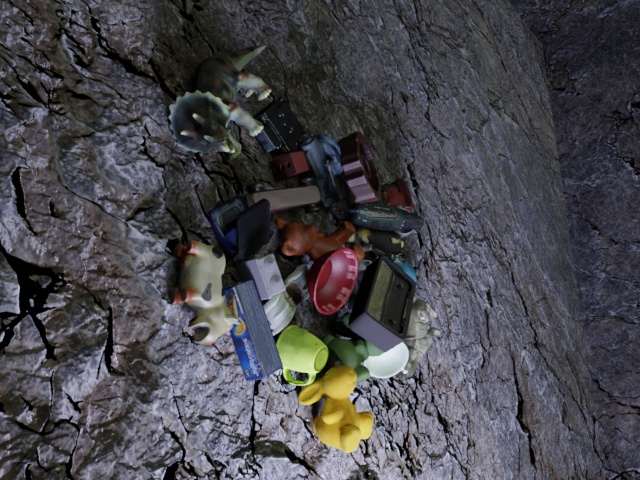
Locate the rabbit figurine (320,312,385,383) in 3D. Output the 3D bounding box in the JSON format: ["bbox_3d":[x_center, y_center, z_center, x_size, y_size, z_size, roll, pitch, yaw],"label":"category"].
[{"bbox_3d":[0.083,0.262,1.309,0.170,0.121,0.159,-19,70,-36],"label":"rabbit figurine"}]

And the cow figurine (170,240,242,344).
[{"bbox_3d":[-0.220,0.105,1.045,0.127,0.085,0.195,13,66,-39],"label":"cow figurine"}]

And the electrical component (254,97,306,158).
[{"bbox_3d":[-0.107,-0.272,1.323,0.114,0.058,0.134,53,44,-19],"label":"electrical component"}]

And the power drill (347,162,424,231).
[{"bbox_3d":[0.163,-0.114,1.483,0.232,0.086,0.207,-4,64,-31],"label":"power drill"}]

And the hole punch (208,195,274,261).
[{"bbox_3d":[-0.170,-0.030,1.157,0.142,0.092,0.115,-41,138,-50],"label":"hole punch"}]

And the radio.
[{"bbox_3d":[0.159,0.155,1.328,0.131,0.073,0.230,38,40,-11],"label":"radio"}]

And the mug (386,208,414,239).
[{"bbox_3d":[0.228,-0.041,1.570,0.109,0.107,0.081,-22,78,-27],"label":"mug"}]

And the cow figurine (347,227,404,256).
[{"bbox_3d":[0.149,0.002,1.485,0.167,0.098,0.068,22,65,-36],"label":"cow figurine"}]

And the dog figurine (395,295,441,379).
[{"bbox_3d":[0.244,0.266,1.480,0.190,0.121,0.172,-47,115,-45],"label":"dog figurine"}]

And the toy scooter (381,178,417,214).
[{"bbox_3d":[0.234,-0.132,1.648,0.184,0.075,0.135,2,76,-52],"label":"toy scooter"}]

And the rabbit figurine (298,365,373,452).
[{"bbox_3d":[0.040,0.354,1.192,0.122,0.163,0.173,-13,109,-48],"label":"rabbit figurine"}]

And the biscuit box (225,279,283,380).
[{"bbox_3d":[-0.145,0.186,1.114,0.063,0.059,0.202,-19,91,-51],"label":"biscuit box"}]

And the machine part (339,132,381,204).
[{"bbox_3d":[0.101,-0.179,1.348,0.179,0.056,0.179,-15,90,-70],"label":"machine part"}]

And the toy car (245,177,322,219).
[{"bbox_3d":[-0.086,-0.096,1.271,0.202,0.053,0.089,-12,87,-31],"label":"toy car"}]

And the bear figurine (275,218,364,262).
[{"bbox_3d":[-0.006,-0.001,1.294,0.195,0.132,0.120,34,30,-42],"label":"bear figurine"}]

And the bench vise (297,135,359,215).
[{"bbox_3d":[0.032,-0.192,1.409,0.223,0.129,0.240,58,46,-21],"label":"bench vise"}]

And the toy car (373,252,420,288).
[{"bbox_3d":[0.210,0.107,1.494,0.161,0.109,0.103,47,42,-47],"label":"toy car"}]

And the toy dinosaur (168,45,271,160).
[{"bbox_3d":[-0.217,-0.325,1.179,0.192,0.131,0.405,30,50,-40],"label":"toy dinosaur"}]

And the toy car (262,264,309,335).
[{"bbox_3d":[-0.076,0.132,1.215,0.073,0.056,0.202,59,42,-17],"label":"toy car"}]
